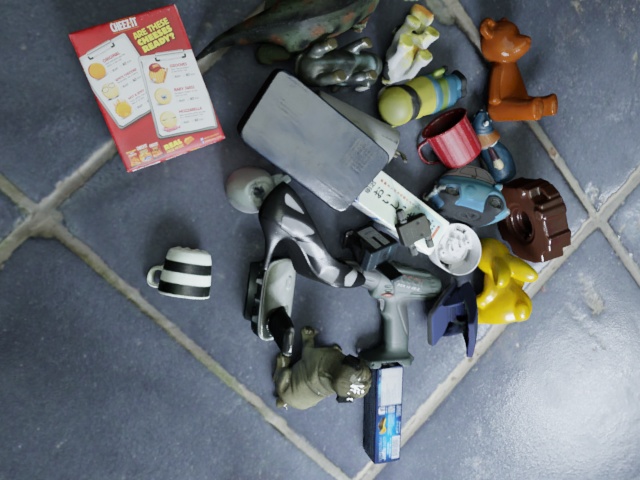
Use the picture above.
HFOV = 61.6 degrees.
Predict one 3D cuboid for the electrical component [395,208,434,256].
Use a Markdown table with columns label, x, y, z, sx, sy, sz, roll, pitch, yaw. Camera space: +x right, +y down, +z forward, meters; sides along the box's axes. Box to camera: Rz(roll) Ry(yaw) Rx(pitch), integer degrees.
| label | x | y | z | sx | sy | sz | roll | pitch | yaw |
| --- | --- | --- | --- | --- | --- | --- | --- | --- | --- |
| electrical component | 0.171 | -0.020 | 0.972 | 0.063 | 0.021 | 0.094 | -26 | 108 | -9 |

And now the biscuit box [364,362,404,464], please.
| label | x | y | z | sx | sy | sz | roll | pitch | yaw |
| --- | --- | --- | --- | --- | --- | --- | --- | --- | --- |
| biscuit box | 0.125 | 0.338 | 1.071 | 0.059 | 0.063 | 0.202 | -2 | 99 | -19 |

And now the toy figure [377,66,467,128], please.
| label | x | y | z | sx | sy | sz | roll | pitch | yaw |
| --- | --- | --- | --- | --- | --- | --- | --- | --- | --- |
| toy figure | 0.189 | -0.265 | 0.987 | 0.180 | 0.089 | 0.082 | -18 | 96 | -13 |

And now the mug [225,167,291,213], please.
| label | x | y | z | sx | sy | sz | roll | pitch | yaw |
| --- | --- | --- | --- | --- | --- | --- | --- | --- | --- |
| mug | -0.099 | -0.085 | 0.906 | 0.109 | 0.107 | 0.080 | -18 | 105 | -14 |

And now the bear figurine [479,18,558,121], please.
| label | x | y | z | sx | sy | sz | roll | pitch | yaw |
| --- | --- | --- | --- | --- | --- | --- | --- | --- | --- |
| bear figurine | 0.375 | -0.329 | 1.027 | 0.120 | 0.132 | 0.195 | -18 | 110 | -45 |

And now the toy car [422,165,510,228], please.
| label | x | y | z | sx | sy | sz | roll | pitch | yaw |
| --- | --- | --- | --- | --- | --- | --- | --- | --- | --- |
| toy car | 0.285 | -0.092 | 1.049 | 0.162 | 0.109 | 0.103 | 17 | 69 | -9 |

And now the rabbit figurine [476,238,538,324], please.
| label | x | y | z | sx | sy | sz | roll | pitch | yaw |
| --- | --- | --- | --- | --- | --- | --- | --- | --- | --- |
| rabbit figurine | 0.354 | 0.078 | 1.078 | 0.122 | 0.162 | 0.173 | -11 | 84 | -5 |

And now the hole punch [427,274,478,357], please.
| label | x | y | z | sx | sy | sz | roll | pitch | yaw |
| --- | --- | --- | --- | --- | --- | --- | --- | --- | --- |
| hole punch | 0.273 | 0.151 | 1.043 | 0.116 | 0.092 | 0.142 | -49 | 140 | -34 |

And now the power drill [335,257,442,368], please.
| label | x | y | z | sx | sy | sz | roll | pitch | yaw |
| --- | --- | --- | --- | --- | --- | --- | --- | --- | --- |
| power drill | 0.118 | 0.137 | 1.037 | 0.232 | 0.086 | 0.207 | 3 | 91 | -19 |

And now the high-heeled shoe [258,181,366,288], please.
| label | x | y | z | sx | sy | sz | roll | pitch | yaw |
| --- | --- | --- | --- | --- | --- | --- | --- | --- | --- |
| high-heeled shoe | -0.002 | -0.003 | 0.903 | 0.248 | 0.086 | 0.145 | 14 | 92 | -40 |

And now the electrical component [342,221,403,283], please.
| label | x | y | z | sx | sy | sz | roll | pitch | yaw |
| --- | --- | --- | --- | --- | --- | --- | --- | --- | --- |
| electrical component | 0.103 | 0.023 | 0.979 | 0.075 | 0.119 | 0.047 | -19 | 138 | -32 |

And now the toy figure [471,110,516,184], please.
| label | x | y | z | sx | sy | sz | roll | pitch | yaw |
| --- | --- | --- | --- | --- | --- | --- | --- | --- | --- |
| toy figure | 0.338 | -0.184 | 1.064 | 0.058 | 0.064 | 0.154 | -35 | 109 | -2 |

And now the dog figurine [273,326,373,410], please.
| label | x | y | z | sx | sy | sz | roll | pitch | yaw |
| --- | --- | --- | --- | --- | --- | --- | --- | --- | --- |
| dog figurine | -0.001 | 0.257 | 0.948 | 0.121 | 0.191 | 0.172 | 26 | 91 | -21 |

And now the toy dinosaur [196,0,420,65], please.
| label | x | y | z | sx | sy | sz | roll | pitch | yaw |
| --- | --- | --- | --- | --- | --- | --- | --- | --- | --- |
| toy dinosaur | -0.001 | -0.367 | 0.853 | 0.405 | 0.192 | 0.131 | -33 | 105 | -13 |

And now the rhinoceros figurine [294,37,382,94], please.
| label | x | y | z | sx | sy | sz | roll | pitch | yaw |
| --- | --- | --- | --- | --- | --- | --- | --- | --- | --- |
| rhinoceros figurine | 0.040 | -0.285 | 0.904 | 0.190 | 0.112 | 0.073 | -19 | 93 | -46 |

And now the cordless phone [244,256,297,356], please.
| label | x | y | z | sx | sy | sz | roll | pitch | yaw |
| --- | --- | --- | --- | --- | --- | --- | --- | --- | --- |
| cordless phone | -0.070 | 0.107 | 0.905 | 0.089 | 0.184 | 0.146 | 6 | 96 | -16 |

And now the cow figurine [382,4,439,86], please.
| label | x | y | z | sx | sy | sz | roll | pitch | yaw |
| --- | --- | --- | --- | --- | --- | --- | --- | --- | --- |
| cow figurine | 0.158 | -0.346 | 0.961 | 0.068 | 0.098 | 0.167 | 30 | 51 | -12 |

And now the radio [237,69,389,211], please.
| label | x | y | z | sx | sy | sz | roll | pitch | yaw |
| --- | --- | --- | --- | --- | --- | --- | --- | --- | --- |
| radio | -0.013 | -0.157 | 0.872 | 0.229 | 0.073 | 0.131 | 35 | 98 | -19 |

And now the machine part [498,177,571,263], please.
| label | x | y | z | sx | sy | sz | roll | pitch | yaw |
| --- | --- | --- | --- | --- | --- | --- | --- | --- | --- |
| machine part | 0.413 | -0.039 | 1.058 | 0.056 | 0.179 | 0.179 | -21 | 104 | -11 |

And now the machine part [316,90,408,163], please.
| label | x | y | z | sx | sy | sz | roll | pitch | yaw |
| --- | --- | --- | --- | --- | --- | --- | --- | --- | --- |
| machine part | 0.054 | -0.196 | 0.958 | 0.243 | 0.079 | 0.079 | 21 | 91 | -20 |
